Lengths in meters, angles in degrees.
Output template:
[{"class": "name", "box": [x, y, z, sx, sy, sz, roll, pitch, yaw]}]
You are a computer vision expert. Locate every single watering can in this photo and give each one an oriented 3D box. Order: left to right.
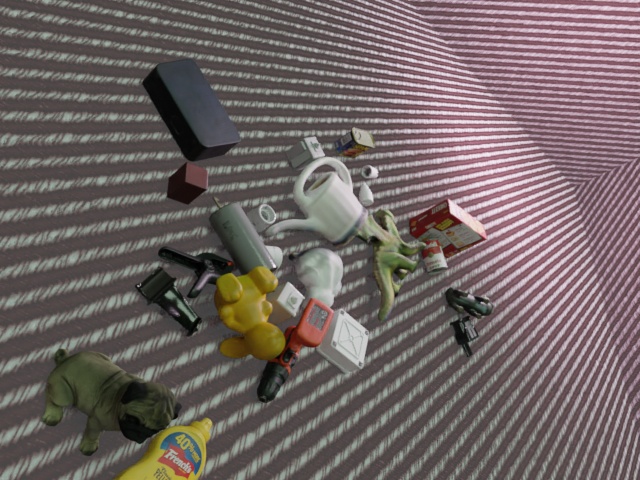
[{"class": "watering can", "box": [0.004, -0.068, 1.342, 0.222, 0.103, 0.355, 47, 51, -17]}]

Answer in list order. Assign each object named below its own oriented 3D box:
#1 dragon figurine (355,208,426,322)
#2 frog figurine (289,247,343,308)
[{"class": "dragon figurine", "box": [0.162, 0.033, 1.470, 0.243, 0.120, 0.418, 39, 38, 1]}, {"class": "frog figurine", "box": [0.001, 0.101, 1.208, 0.135, 0.122, 0.163, 47, 23, -47]}]
